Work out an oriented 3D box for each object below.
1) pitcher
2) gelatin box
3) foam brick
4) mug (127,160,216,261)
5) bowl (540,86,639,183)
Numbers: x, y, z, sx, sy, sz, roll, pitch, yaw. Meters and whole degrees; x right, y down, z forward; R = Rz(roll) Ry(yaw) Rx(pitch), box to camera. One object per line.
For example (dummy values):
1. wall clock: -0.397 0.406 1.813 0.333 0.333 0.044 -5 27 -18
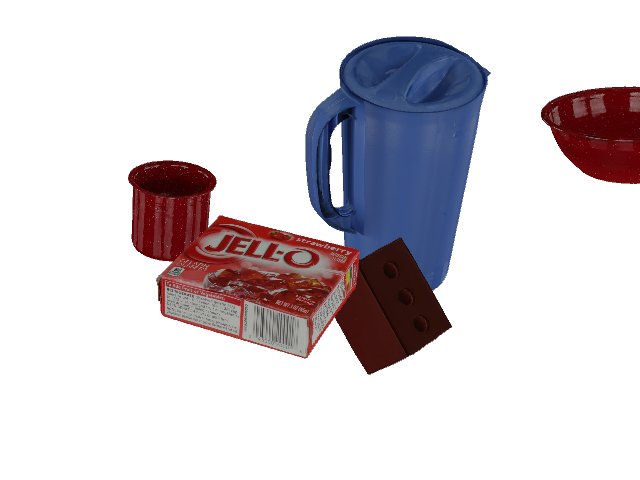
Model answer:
1. pitcher: 0.071 -0.060 1.026 0.149 0.243 0.145 10 40 10
2. gelatin box: -0.033 0.022 0.580 0.089 0.030 0.073 15 33 18
3. foam brick: 0.047 0.048 0.776 0.052 0.078 0.051 -28 -3 -42
4. mug: -0.164 -0.036 1.155 0.093 0.081 0.117 -3 29 -19
5. bowl: 0.283 -0.093 0.976 0.162 0.055 0.162 -4 24 2
